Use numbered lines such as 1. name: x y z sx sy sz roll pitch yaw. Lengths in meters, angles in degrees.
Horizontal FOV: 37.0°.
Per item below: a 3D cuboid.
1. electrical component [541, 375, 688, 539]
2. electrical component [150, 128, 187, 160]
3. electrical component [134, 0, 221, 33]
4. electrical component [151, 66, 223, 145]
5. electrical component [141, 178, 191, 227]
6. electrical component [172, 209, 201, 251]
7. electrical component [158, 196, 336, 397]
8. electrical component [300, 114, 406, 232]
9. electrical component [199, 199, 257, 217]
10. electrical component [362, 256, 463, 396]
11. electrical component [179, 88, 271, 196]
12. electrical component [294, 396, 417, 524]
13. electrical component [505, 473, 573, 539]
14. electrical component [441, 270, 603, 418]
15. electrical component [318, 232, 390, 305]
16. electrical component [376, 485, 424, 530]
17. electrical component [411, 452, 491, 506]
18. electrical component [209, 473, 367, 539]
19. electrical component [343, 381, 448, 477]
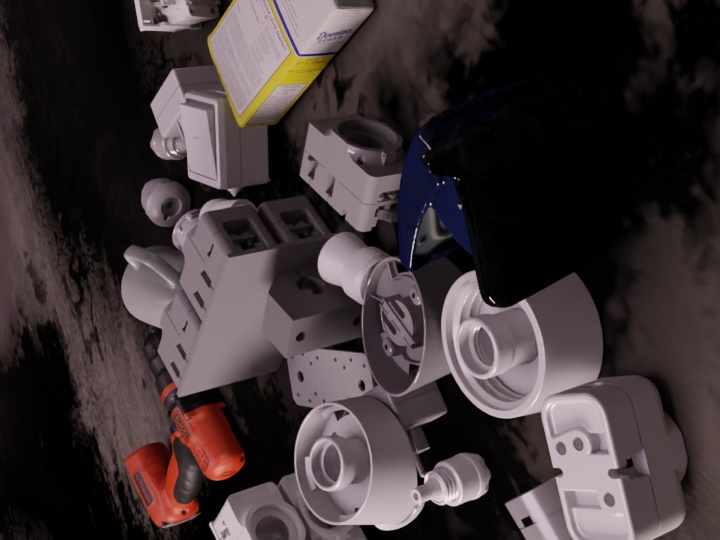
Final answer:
1. electrical component: 0.156 0.114 0.648 0.054 0.059 0.095 -14 88 55
2. electrical component: -0.182 -0.127 1.073 0.061 0.035 0.035 11 109 51
3. electrical component: -0.167 -0.244 0.985 0.064 0.081 0.042 -4 98 33
4. electrical component: -0.156 -0.143 1.019 0.066 0.047 0.076 -40 68 52
5. electrical component: -0.207 -0.075 1.116 0.062 0.048 0.048 36 129 53
6. electrical component: -0.149 -0.027 1.050 0.062 0.048 0.048 37 129 35
7. electrical component: -0.105 0.021 0.948 0.060 0.105 0.186 56 140 29
8. electrical component: 0.000 -0.079 0.815 0.089 0.050 0.055 45 134 39
9. electrical component: -0.122 -0.048 1.010 0.046 0.040 0.040 -2 99 49
10. electrical component: 0.038 0.037 0.785 0.099 0.064 0.099 22 118 50
11. electrical component: -0.123 -0.112 0.969 0.062 0.061 0.096 22 118 50
12. electrical component: -0.002 0.145 0.813 0.099 0.064 0.099 -4 84 48
13. electrical component: 0.131 0.162 0.705 0.055 0.055 0.047 -45 67 51
14. electrical component: 0.098 0.045 0.706 0.108 0.060 0.108 22 118 50
15. electrical component: 0.000 0.000 0.846 0.055 0.045 0.045 32 125 45
16. electrical component: 0.021 0.176 0.874 0.062 0.048 0.048 50 137 44
17. electrical component: 0.064 0.157 0.789 0.035 0.061 0.035 22 118 50
18. electrical component: -0.037 0.269 0.929 0.186 0.105 0.060 57 140 26
19. electrical component: 0.031 0.129 0.841 0.083 0.047 0.075 -41 68 52
